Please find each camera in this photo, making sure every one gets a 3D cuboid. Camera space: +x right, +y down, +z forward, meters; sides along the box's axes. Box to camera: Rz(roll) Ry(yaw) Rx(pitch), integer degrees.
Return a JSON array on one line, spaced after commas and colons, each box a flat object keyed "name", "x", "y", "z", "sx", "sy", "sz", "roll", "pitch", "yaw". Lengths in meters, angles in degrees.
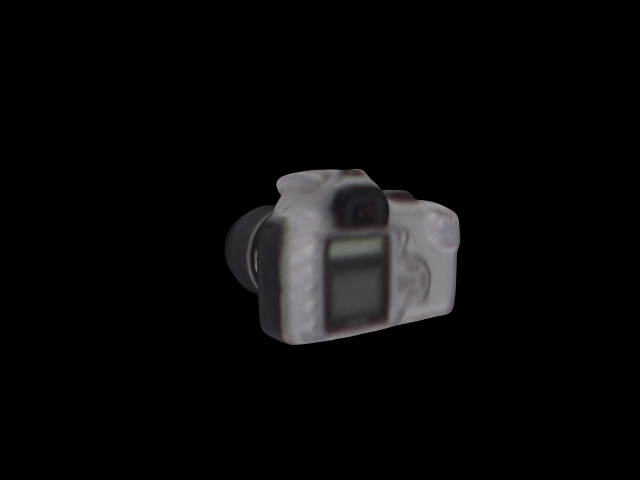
[{"name": "camera", "x": 0.004, "y": 0.001, "z": 0.400, "sx": 0.144, "sy": 0.101, "sz": 0.136, "roll": -5, "pitch": 8, "yaw": -35}]
